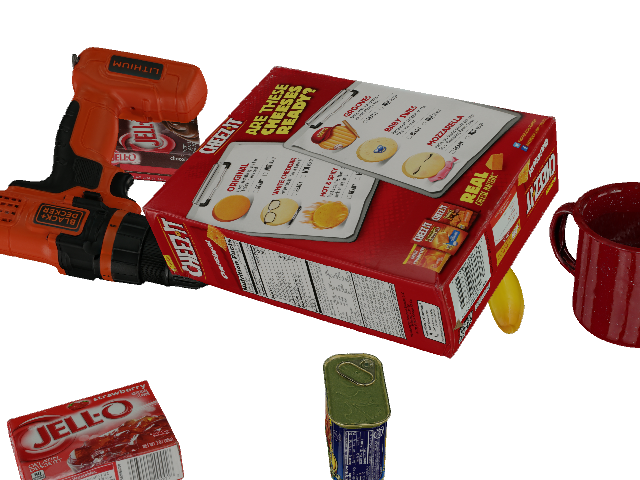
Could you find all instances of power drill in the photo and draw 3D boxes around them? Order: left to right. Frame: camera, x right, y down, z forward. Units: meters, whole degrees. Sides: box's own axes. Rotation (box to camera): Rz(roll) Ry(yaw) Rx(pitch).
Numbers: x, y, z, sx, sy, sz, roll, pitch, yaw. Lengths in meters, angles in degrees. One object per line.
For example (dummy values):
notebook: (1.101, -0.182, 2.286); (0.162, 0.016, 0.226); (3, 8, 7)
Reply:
power drill: (-0.145, -0.054, 0.802); (0.184, 0.187, 0.057); (12, -34, 4)

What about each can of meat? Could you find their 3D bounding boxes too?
can of meat: (0.033, 0.171, 1.012); (0.057, 0.084, 0.102); (-2, 33, -3)

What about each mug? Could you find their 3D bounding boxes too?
mug: (0.204, 0.014, 0.722); (0.117, 0.081, 0.093); (26, 41, 38)

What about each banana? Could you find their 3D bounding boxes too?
banana: (0.159, 0.034, 1.110); (0.069, 0.037, 0.198); (-35, 39, -13)

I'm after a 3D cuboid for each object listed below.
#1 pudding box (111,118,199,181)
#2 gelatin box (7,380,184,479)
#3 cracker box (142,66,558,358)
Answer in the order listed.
pudding box: (-0.168, -0.097, 1.068); (0.090, 0.039, 0.113); (5, 25, -11)
gelatin box: (-0.133, 0.122, 0.627); (0.089, 0.030, 0.073); (-14, 27, -19)
cracker box: (0.023, -0.026, 0.686); (0.214, 0.072, 0.164); (14, 49, 30)
